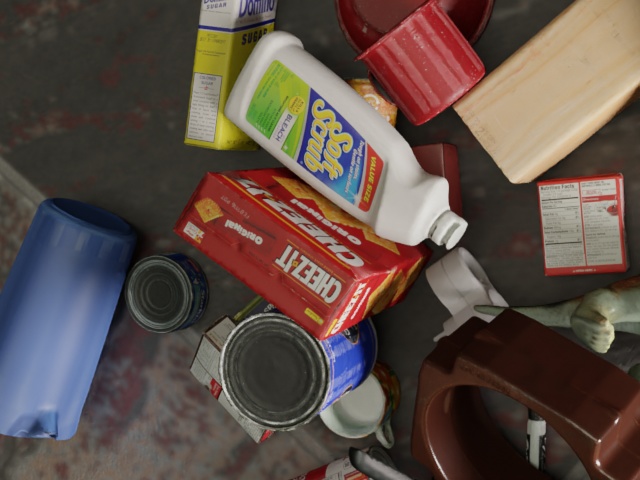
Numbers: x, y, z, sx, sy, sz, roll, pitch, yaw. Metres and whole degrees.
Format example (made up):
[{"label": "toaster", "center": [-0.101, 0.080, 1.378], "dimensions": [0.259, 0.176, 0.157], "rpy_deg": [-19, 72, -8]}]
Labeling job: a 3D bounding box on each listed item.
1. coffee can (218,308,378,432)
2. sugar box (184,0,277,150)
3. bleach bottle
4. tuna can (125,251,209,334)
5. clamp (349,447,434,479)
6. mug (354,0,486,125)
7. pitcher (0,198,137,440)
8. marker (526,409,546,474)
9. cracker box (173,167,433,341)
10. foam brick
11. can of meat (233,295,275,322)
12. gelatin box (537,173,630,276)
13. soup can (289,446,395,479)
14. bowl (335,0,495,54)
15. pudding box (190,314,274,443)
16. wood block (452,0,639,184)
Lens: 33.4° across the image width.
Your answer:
[{"label": "coffee can", "center": [-0.016, 0.105, 0.961], "dimensions": [0.103, 0.140, 0.103], "rpy_deg": [2, 96, 20]}, {"label": "sugar box", "center": [-0.085, -0.178, 1.051], "dimensions": [0.048, 0.093, 0.176], "rpy_deg": [13, 100, 20]}, {"label": "bleach bottle", "center": [0.031, -0.083, 0.966], "dimensions": [0.251, 0.068, 0.103], "rpy_deg": [38, 111, 21]}, {"label": "tuna can", "center": [-0.164, 0.056, 1.134], "dimensions": [0.086, 0.033, 0.086], "rpy_deg": [2, 95, 23]}, {"label": "clamp", "center": [0.117, 0.230, 1.017], "dimensions": [0.120, 0.039, 0.171], "rpy_deg": [-38, 100, -13]}, {"label": "mug", "center": [0.084, -0.152, 0.942], "dimensions": [0.081, 0.093, 0.117], "rpy_deg": [51, 146, -7]}, {"label": "pitcher", "center": [-0.291, 0.079, 1.147], "dimensions": [0.149, 0.145, 0.243], "rpy_deg": [24, 99, 6]}, {"label": "marker", "center": [0.203, 0.200, 1.004], "dimensions": [0.020, 0.020, 0.121], "rpy_deg": [3, 96, 22]}, {"label": "cracker box", "center": [-0.006, 0.001, 0.968], "dimensions": [0.164, 0.213, 0.072], "rpy_deg": [35, 107, 16]}, {"label": "foam brick", "center": [0.101, -0.051, 1.008], "dimensions": [0.053, 0.051, 0.078], "rpy_deg": [-4, 93, 23]}, {"label": "can of meat", "center": [-0.021, 0.078, 1.066], "dimensions": [0.102, 0.057, 0.084], "rpy_deg": [-43, 80, 19]}, {"label": "gelatin box", "center": [0.239, -0.014, 0.966], "dimensions": [0.073, 0.030, 0.089], "rpy_deg": [-4, 92, 24]}, {"label": "soup can", "center": [0.022, 0.252, 1.056], "dimensions": [0.102, 0.068, 0.068], "rpy_deg": [-27, 84, 21]}, {"label": "bowl", "center": [0.080, -0.236, 1.000], "dimensions": [0.162, 0.055, 0.162], "rpy_deg": [2, 96, 22]}, {"label": "pudding box", "center": [-0.078, 0.142, 1.080], "dimensions": [0.113, 0.039, 0.090], "rpy_deg": [44, 146, 12]}, {"label": "wood block", "center": [0.230, -0.147, 0.926], "dimensions": [0.206, 0.090, 0.090], "rpy_deg": [-40, 78, 20]}]
